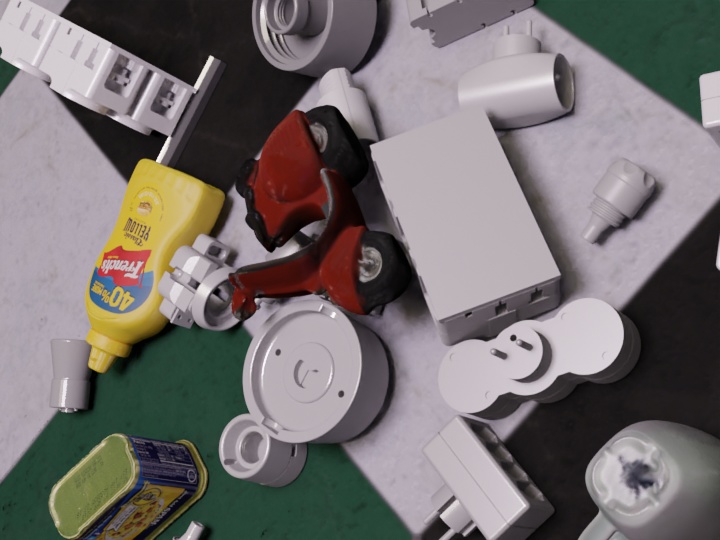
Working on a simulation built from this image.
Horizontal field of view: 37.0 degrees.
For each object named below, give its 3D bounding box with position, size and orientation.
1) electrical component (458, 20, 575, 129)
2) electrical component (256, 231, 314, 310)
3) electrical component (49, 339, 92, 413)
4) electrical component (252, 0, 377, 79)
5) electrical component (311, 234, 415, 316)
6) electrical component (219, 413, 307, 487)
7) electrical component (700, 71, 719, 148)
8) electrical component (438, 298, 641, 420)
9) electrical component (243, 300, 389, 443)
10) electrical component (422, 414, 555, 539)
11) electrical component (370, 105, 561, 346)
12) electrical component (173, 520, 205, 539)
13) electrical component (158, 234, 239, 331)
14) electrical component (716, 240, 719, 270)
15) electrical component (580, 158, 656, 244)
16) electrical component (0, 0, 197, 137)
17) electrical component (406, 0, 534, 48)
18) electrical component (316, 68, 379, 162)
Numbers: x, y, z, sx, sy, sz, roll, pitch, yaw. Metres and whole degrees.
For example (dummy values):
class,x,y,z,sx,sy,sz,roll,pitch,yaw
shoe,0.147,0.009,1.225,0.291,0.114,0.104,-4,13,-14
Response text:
class,x,y,z,sx,sy,sz,roll,pitch,yaw
electrical component,0.118,-0.151,0.811,0.077,0.043,0.079,-6,72,31
electrical component,-0.063,0.001,0.884,0.078,0.040,0.040,-47,56,12
electrical component,-0.264,0.098,0.986,0.044,0.044,0.065,-3,79,32
electrical component,-0.045,-0.216,0.906,0.108,0.060,0.108,6,98,43
electrical component,0.000,0.000,0.843,0.081,0.042,0.063,17,87,36
electrical component,-0.077,0.141,0.847,0.055,0.047,0.055,-10,70,30
electrical component,0.270,-0.128,0.703,0.083,0.047,0.075,-9,71,31
electrical component,0.114,0.059,0.731,0.138,0.074,0.052,-23,64,26
electrical component,-0.029,0.082,0.825,0.108,0.060,0.108,-10,70,30
electrical component,0.075,0.157,0.743,0.075,0.047,0.083,-47,56,13
electrical component,0.076,-0.031,0.780,0.089,0.061,0.150,-20,63,1
electrical component,-0.145,0.232,0.871,0.035,0.035,0.061,28,90,36
electrical component,-0.129,0.017,0.912,0.057,0.058,0.078,31,94,38
electrical component,0.277,-0.034,0.669,0.100,0.048,0.099,4,78,34
electrical component,0.176,-0.046,0.748,0.035,0.035,0.061,42,102,34
electrical component,-0.259,-0.192,1.024,0.186,0.105,0.060,31,95,39
electrical component,0.084,-0.226,0.852,0.089,0.050,0.055,-20,66,27
electrical component,-0.013,-0.130,0.890,0.043,0.043,0.081,-27,63,24
